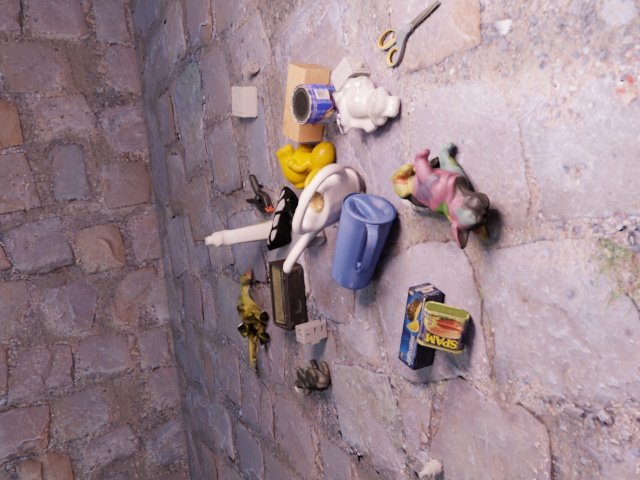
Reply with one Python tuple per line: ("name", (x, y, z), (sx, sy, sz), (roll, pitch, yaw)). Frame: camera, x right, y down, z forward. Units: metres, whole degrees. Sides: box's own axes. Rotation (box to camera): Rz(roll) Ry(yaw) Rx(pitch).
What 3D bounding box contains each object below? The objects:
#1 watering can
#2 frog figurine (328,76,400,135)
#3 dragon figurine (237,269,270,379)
("watering can", (0.004, -0.069, 1.364), (0.105, 0.227, 0.339), (40, 134, 22))
("frog figurine", (0.118, -0.331, 1.248), (0.159, 0.123, 0.137), (-9, 93, 23))
("dragon figurine", (-0.284, 0.323, 2.078), (0.245, 0.122, 0.406), (-141, 50, -70))
